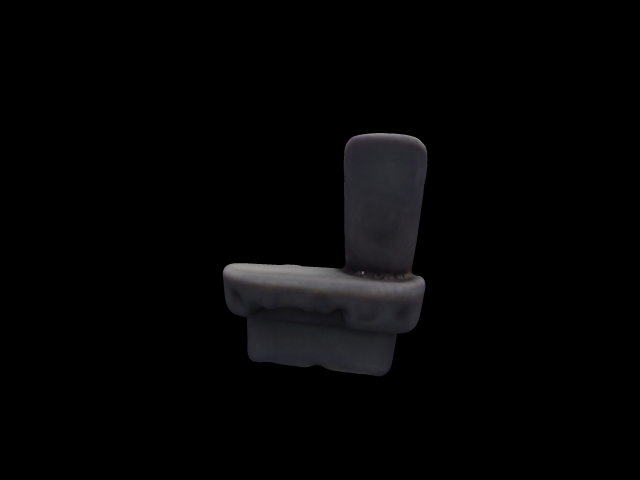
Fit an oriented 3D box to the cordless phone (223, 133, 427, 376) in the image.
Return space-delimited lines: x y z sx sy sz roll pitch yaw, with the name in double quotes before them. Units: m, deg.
"cordless phone" 0.004 0.001 0.400 0.147 0.185 0.094 2 40 2
